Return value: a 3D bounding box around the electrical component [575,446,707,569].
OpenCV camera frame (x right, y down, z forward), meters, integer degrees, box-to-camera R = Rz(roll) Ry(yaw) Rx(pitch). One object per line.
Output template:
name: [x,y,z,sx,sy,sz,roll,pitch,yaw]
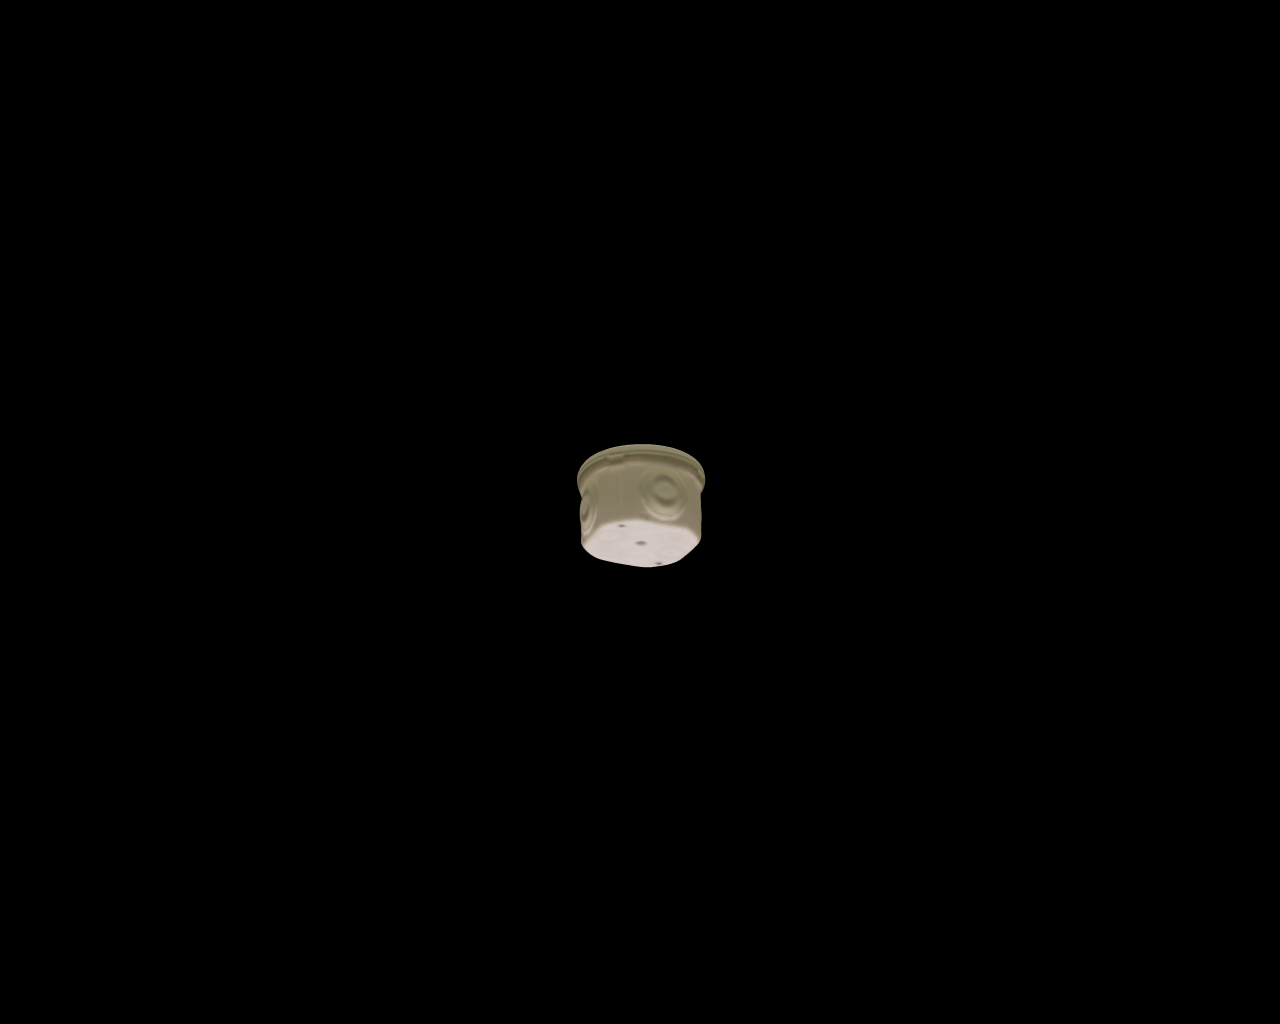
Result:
electrical component: [0.001,-0.003,0.650,0.080,0.051,0.080,0,-26,0]
